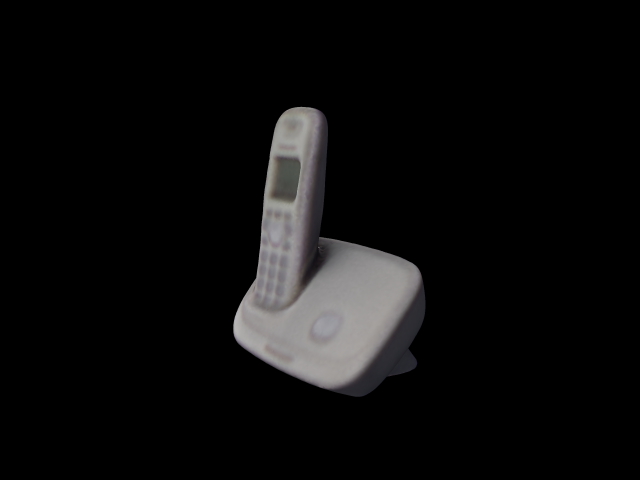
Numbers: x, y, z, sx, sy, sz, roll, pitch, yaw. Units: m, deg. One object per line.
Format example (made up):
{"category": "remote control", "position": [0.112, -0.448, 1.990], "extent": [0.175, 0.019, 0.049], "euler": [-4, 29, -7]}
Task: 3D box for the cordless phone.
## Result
{"category": "cordless phone", "position": [0.004, 0.001, 0.400], "extent": [0.094, 0.185, 0.147], "euler": [-11, 16, -41]}
